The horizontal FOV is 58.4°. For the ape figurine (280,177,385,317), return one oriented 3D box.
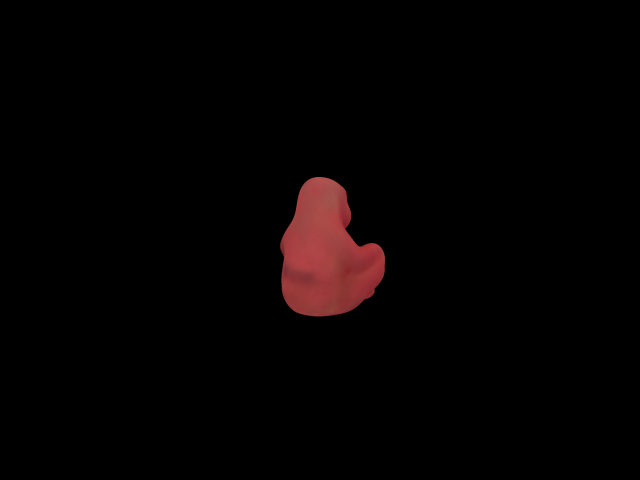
[{"bbox_3d":[0.004,0.001,0.400,0.077,0.092,0.076,14,22,38],"label":"ape figurine"}]
